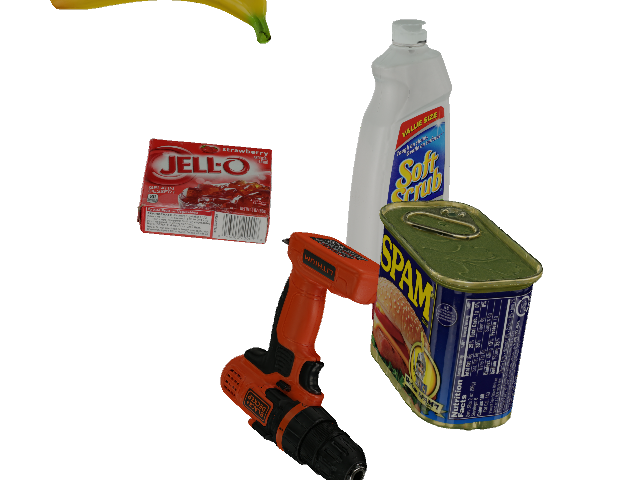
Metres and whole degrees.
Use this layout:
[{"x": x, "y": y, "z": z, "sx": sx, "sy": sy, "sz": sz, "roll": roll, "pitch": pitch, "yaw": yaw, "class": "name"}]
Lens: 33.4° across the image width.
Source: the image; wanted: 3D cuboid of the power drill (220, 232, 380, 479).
[{"x": -0.002, "y": 0.100, "z": 0.942, "sx": 0.057, "sy": 0.188, "sz": 0.185, "roll": 9, "pitch": 17, "yaw": -47, "class": "power drill"}]

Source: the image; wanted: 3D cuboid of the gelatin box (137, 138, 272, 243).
[{"x": -0.079, "y": -0.036, "z": 0.744, "sx": 0.089, "sy": 0.030, "sz": 0.073, "roll": 5, "pitch": 43, "yaw": -6, "class": "gelatin box"}]

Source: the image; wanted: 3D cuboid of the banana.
[{"x": -0.125, "y": -0.207, "z": 0.879, "sx": 0.198, "sy": 0.069, "sz": 0.037, "roll": 11, "pitch": -41, "yaw": 15, "class": "banana"}]

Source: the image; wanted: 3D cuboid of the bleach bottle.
[{"x": 0.071, "y": -0.075, "z": 0.982, "sx": 0.102, "sy": 0.251, "sz": 0.068, "roll": -11, "pitch": 24, "yaw": -26, "class": "bleach bottle"}]

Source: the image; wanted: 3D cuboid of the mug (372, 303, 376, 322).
[{"x": 0.112, "y": 0.059, "z": 1.192, "sx": 0.117, "sy": 0.081, "sz": 0.093, "roll": 10, "pitch": 24, "yaw": 13, "class": "mug"}]

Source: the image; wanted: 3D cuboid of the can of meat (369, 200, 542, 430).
[{"x": 0.064, "y": 0.036, "z": 0.546, "sx": 0.057, "sy": 0.084, "sz": 0.102, "roll": -3, "pitch": 24, "yaw": -17, "class": "can of meat"}]
